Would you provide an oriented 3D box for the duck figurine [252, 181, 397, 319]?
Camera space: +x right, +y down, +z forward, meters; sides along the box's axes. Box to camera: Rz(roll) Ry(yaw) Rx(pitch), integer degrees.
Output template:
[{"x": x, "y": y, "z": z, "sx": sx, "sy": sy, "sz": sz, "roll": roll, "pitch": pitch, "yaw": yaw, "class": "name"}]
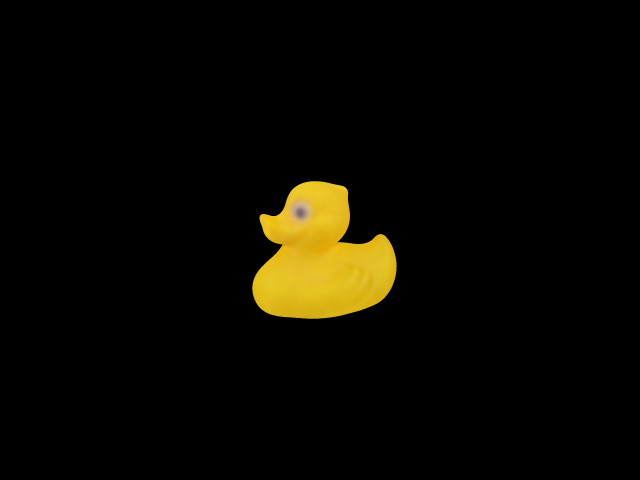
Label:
[{"x": 0.004, "y": 0.001, "z": 0.400, "sx": 0.105, "sy": 0.086, "sz": 0.077, "roll": -6, "pitch": 19, "yaw": -16, "class": "duck figurine"}]
